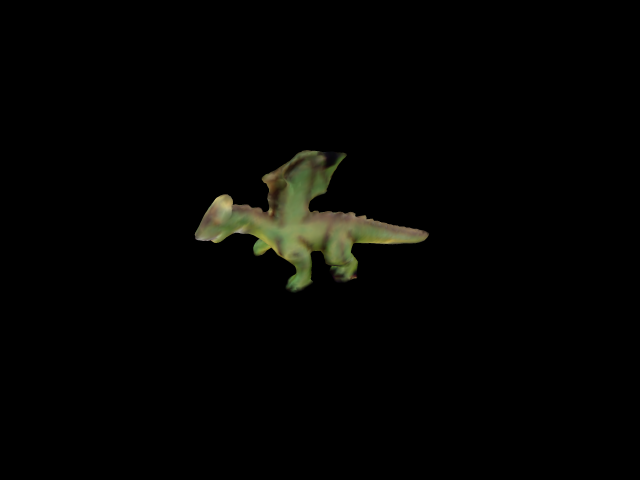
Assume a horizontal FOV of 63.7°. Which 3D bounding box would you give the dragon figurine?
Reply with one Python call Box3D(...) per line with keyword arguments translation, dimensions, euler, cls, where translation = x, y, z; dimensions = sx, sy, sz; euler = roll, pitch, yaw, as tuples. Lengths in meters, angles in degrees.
Box3D(translation=(0.003, -0.043, 0.850), dimensions=(0.411, 0.125, 0.237), euler=(-14, -41, -12), cls="dragon figurine")
